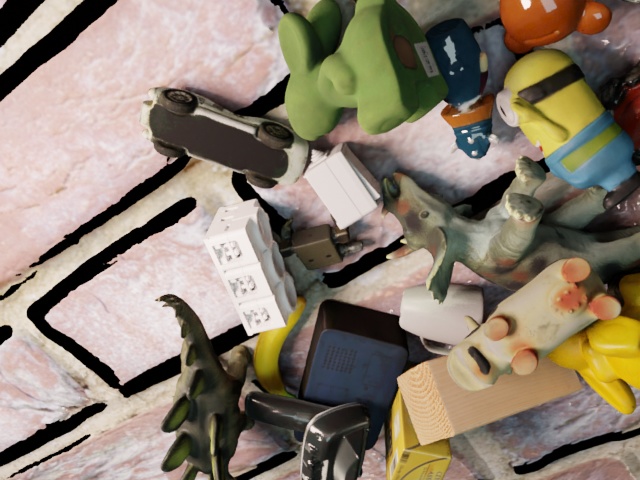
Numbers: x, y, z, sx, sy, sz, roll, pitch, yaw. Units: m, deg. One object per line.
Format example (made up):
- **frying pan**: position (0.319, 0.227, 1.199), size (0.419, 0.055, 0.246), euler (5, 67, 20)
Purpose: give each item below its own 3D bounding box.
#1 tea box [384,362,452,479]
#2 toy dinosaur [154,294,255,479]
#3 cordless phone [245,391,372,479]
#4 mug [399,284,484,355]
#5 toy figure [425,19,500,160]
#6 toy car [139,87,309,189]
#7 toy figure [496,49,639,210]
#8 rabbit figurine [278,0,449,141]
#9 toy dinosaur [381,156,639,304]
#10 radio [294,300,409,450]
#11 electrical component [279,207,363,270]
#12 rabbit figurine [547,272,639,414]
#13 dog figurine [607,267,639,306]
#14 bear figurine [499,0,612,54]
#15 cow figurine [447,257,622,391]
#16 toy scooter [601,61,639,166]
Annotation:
- **tea box**: position (0.135, 0.267, 0.770), size (0.068, 0.170, 0.098), euler (12, 121, -1)
- **toy dinosaur**: position (-0.158, 0.231, 0.754), size (0.105, 0.199, 0.470), euler (-5, 121, 3)
- **cordless phone**: position (-0.025, 0.289, 0.775), size (0.184, 0.089, 0.146), euler (12, 122, 10)
- **mug**: position (0.163, 0.107, 0.737), size (0.107, 0.081, 0.109), euler (9, 124, 10)
- **toy figure**: position (0.160, -0.162, 0.593), size (0.058, 0.064, 0.154), euler (-39, 122, -20)
- **toy car**: position (-0.113, -0.120, 0.636), size (0.202, 0.056, 0.073), euler (19, 124, -5)
- **toy figure**: position (0.266, -0.118, 0.566), size (0.089, 0.082, 0.180), euler (-42, 81, 1)
- **rabbit figurine**: position (0.018, -0.169, 0.563), size (0.170, 0.121, 0.159), euler (-19, 107, 42)
- **toy dinosaur**: position (0.272, 0.011, 0.657), size (0.405, 0.131, 0.192), euler (12, 137, -12)
- **radio**: position (0.043, 0.207, 0.800), size (0.131, 0.073, 0.229), euler (11, 121, -4)
- **electrical component**: position (-0.002, -0.001, 0.703), size (0.102, 0.045, 0.078), euler (-19, 145, 16)
- **rabbit figurine**: position (0.341, 0.120, 0.638), size (0.162, 0.122, 0.173), euler (47, 151, -22)
- **dog figurine**: position (0.477, 0.079, 0.664), size (0.190, 0.121, 0.172), euler (-33, 86, 18)
- **bear figurine**: position (0.195, -0.276, 0.508), size (0.195, 0.120, 0.132), euler (21, 77, -37)
- **cow figurine**: position (0.221, 0.095, 0.593), size (0.195, 0.127, 0.085), euler (-43, 78, 17)
- **toy scooter**: position (0.376, -0.172, 0.566), size (0.184, 0.075, 0.135), euler (-32, 110, 18)
